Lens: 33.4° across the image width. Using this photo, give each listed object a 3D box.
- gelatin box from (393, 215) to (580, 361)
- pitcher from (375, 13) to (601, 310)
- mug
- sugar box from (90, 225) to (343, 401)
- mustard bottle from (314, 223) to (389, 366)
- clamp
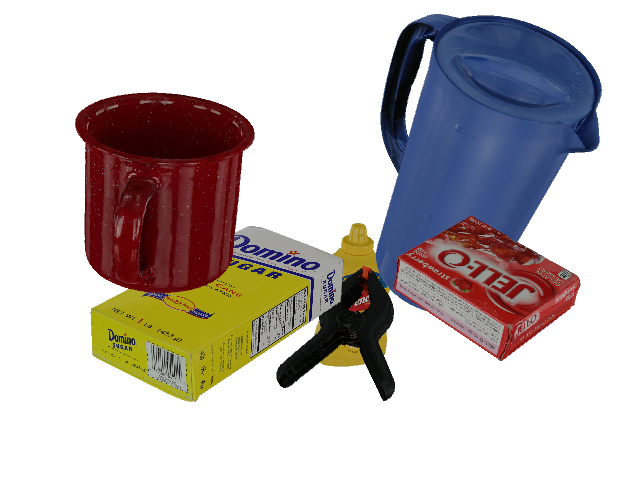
[{"bbox_3d":[0.102,0.026,0.659,0.073,0.030,0.089,-28,47,-37],"label":"gelatin box"},{"bbox_3d":[0.118,-0.060,0.889,0.145,0.149,0.243,9,-45,-9],"label":"pitcher"},{"bbox_3d":[-0.086,-0.019,0.564,0.093,0.081,0.117,8,28,1],"label":"mug"},{"bbox_3d":[-0.069,0.046,0.768,0.093,0.048,0.175,20,34,29],"label":"sugar box"},{"bbox_3d":[0.044,0.068,1.388,0.096,0.192,0.058,-4,25,-17],"label":"mustard bottle"},{"bbox_3d":[0.040,0.098,1.104,0.120,0.171,0.039,16,-40,17],"label":"clamp"}]
